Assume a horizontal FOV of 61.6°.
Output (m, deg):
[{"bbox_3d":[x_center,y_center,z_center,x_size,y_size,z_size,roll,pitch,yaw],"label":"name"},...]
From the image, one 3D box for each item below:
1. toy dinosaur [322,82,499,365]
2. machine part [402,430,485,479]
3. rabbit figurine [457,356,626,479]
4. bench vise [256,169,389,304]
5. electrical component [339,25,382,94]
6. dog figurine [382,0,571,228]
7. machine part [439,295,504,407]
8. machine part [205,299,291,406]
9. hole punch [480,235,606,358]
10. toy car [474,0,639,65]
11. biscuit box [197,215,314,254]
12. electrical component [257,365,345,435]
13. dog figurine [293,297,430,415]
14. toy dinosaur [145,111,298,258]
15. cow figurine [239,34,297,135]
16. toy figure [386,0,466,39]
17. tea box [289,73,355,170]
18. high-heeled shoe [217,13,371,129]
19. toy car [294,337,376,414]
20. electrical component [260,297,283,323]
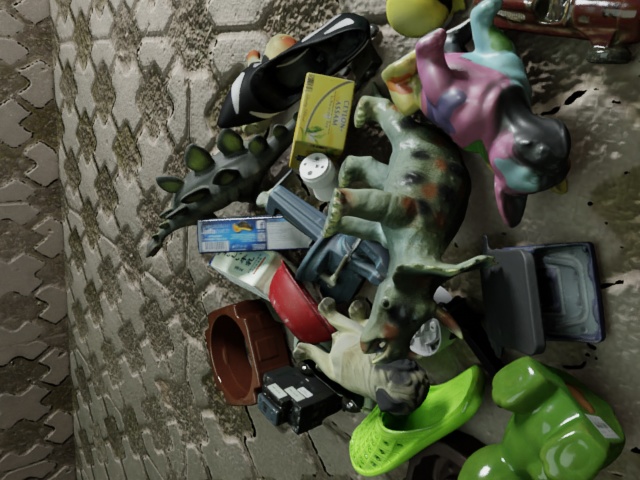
[{"bbox_3d":[0.114,-0.061,0.642,0.131,0.192,0.405,108,179,-55],"label":"toy dinosaur"},{"bbox_3d":[0.186,0.342,0.706,0.180,0.056,0.179,11,104,52],"label":"machine part"},{"bbox_3d":[0.215,0.216,0.564,0.170,0.159,0.121,-51,53,21],"label":"rabbit figurine"},{"bbox_3d":[0.005,-0.009,0.793,0.241,0.129,0.223,38,153,12],"label":"bench vise"},{"bbox_3d":[0.062,-0.263,0.783,0.094,0.021,0.063,-48,59,44],"label":"electrical component"},{"bbox_3d":[0.173,-0.124,0.577,0.219,0.108,0.191,61,166,-6],"label":"dog figurine"},{"bbox_3d":[0.194,0.130,0.648,0.039,0.084,0.139,-38,73,23],"label":"machine part"},{"bbox_3d":[-0.148,0.227,1.095,0.201,0.087,0.201,-24,78,50],"label":"machine part"},{"bbox_3d":[0.235,0.058,0.580,0.116,0.092,0.142,173,88,-79],"label":"hole punch"},{"bbox_3d":[0.234,-0.234,0.542,0.202,0.053,0.089,33,125,43],"label":"toy car"},{"bbox_3d":[-0.107,-0.012,0.920,0.203,0.063,0.059,-2,97,10],"label":"biscuit box"},{"bbox_3d":[-0.037,0.265,0.916,0.115,0.134,0.058,28,120,48],"label":"electrical component"},{"bbox_3d":[0.083,0.176,0.743,0.191,0.172,0.121,29,101,38],"label":"dog figurine"},{"bbox_3d":[-0.156,-0.113,0.953,0.471,0.198,0.105,-38,74,13],"label":"toy dinosaur"},{"bbox_3d":[-0.092,-0.262,0.918,0.195,0.085,0.127,-54,37,41],"label":"cow figurine"},{"bbox_3d":[0.119,-0.335,0.640,0.082,0.089,0.180,25,118,55],"label":"toy figure"},{"bbox_3d":[-0.001,-0.159,0.769,0.169,0.068,0.098,161,119,-83],"label":"tea box"},{"bbox_3d":[-0.038,-0.226,0.758,0.249,0.086,0.145,-42,28,1],"label":"high-heeled shoe"},{"bbox_3d":[0.026,0.210,0.889,0.202,0.056,0.073,29,124,43],"label":"toy car"},{"bbox_3d":[-0.069,0.114,1.009,0.102,0.045,0.078,-4,119,55],"label":"electrical component"}]
